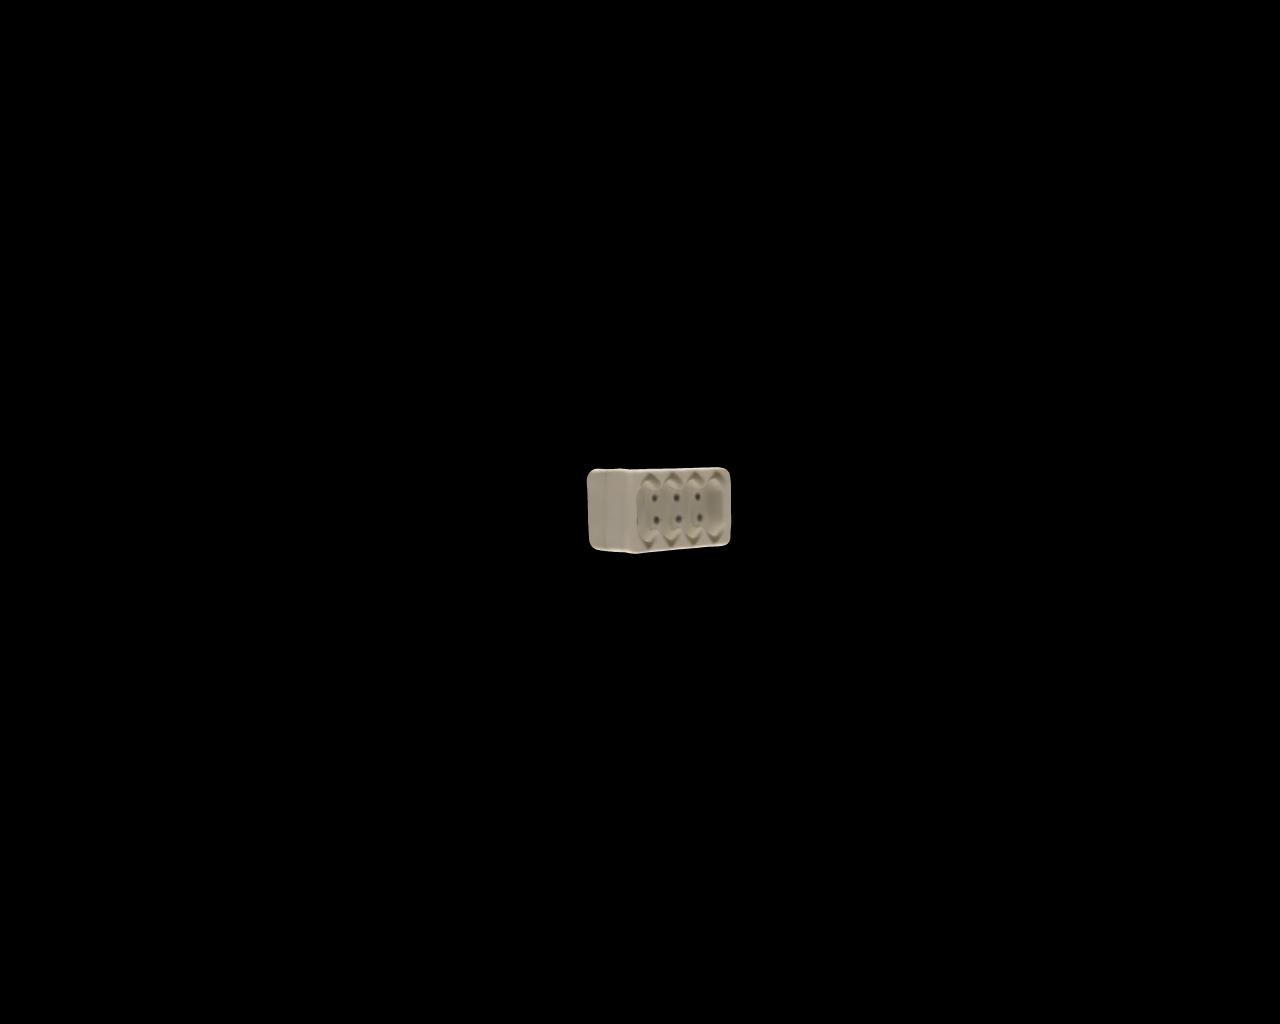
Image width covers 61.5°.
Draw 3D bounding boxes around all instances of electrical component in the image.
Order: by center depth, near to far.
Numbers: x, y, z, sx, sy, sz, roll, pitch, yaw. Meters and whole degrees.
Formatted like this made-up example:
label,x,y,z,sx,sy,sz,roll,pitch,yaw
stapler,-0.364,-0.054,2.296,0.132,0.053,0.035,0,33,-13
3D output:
label,x,y,z,sx,sy,sz,roll,pitch,yaw
electrical component,0.001,-0.003,0.650,0.083,0.047,0.075,-2,3,-40
